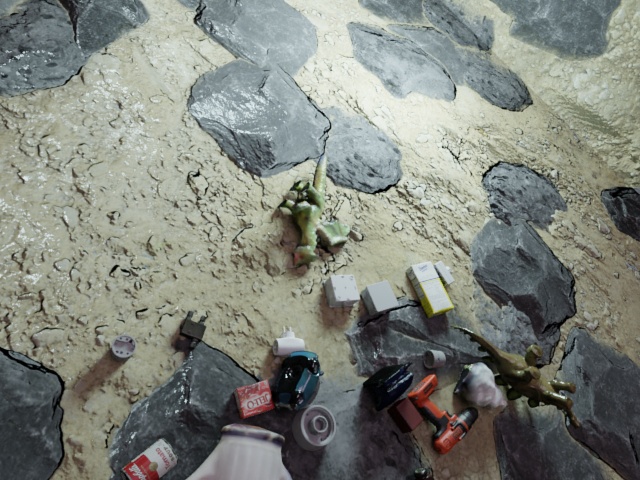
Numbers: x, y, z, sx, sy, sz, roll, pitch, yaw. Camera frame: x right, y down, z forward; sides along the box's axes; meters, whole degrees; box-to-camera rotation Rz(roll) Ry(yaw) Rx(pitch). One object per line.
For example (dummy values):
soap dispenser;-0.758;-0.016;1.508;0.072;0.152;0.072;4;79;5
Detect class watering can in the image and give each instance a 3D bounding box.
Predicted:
watering can;-0.208;0.526;1.157;0.346;0.102;0.230;19;53;-17

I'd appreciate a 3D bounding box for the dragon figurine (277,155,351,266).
dragon figurine;0.005;-0.084;1.677;0.240;0.121;0.419;47;51;-17

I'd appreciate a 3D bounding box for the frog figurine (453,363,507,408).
frog figurine;0.506;0.457;1.571;0.160;0.120;0.140;32;31;7
